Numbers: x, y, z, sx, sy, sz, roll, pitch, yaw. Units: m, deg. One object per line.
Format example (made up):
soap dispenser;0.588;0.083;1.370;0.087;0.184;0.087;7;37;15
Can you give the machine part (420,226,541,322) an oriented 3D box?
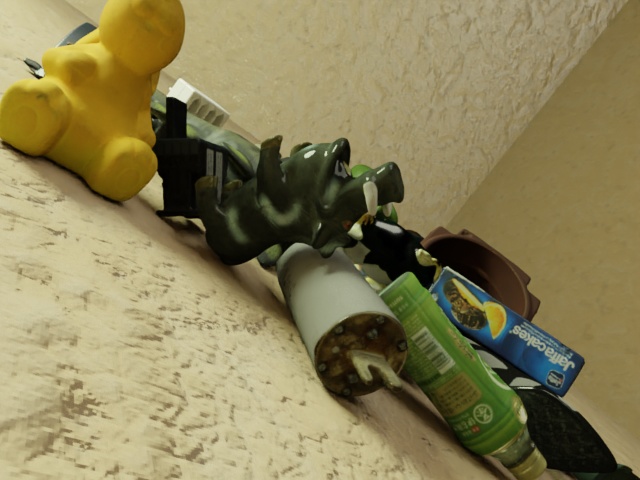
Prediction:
machine part;0.214;0.086;0.816;0.201;0.087;0.201;41;49;14

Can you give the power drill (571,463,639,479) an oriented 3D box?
power drill;0.289;0.249;0.658;0.232;0.086;0.207;38;-1;-18

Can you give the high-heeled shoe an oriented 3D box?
high-heeled shoe;0.213;0.178;0.631;0.249;0.086;0.145;31;10;22

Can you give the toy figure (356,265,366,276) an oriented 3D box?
toy figure;0.063;0.048;0.846;0.155;0.058;0.064;-118;-164;-69

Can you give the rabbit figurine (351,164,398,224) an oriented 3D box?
rabbit figurine;0.069;-0.068;1.058;0.159;0.170;0.121;23;-2;41

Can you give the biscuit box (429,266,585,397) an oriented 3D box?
biscuit box;0.228;0.117;0.686;0.203;0.059;0.062;34;-8;14

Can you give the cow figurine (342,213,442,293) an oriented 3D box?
cow figurine;0.059;0.003;0.587;0.098;0.068;0.167;-4;-35;44

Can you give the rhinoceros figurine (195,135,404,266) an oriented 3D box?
rhinoceros figurine;-0.021;-0.034;0.481;0.073;0.190;0.112;6;66;-72

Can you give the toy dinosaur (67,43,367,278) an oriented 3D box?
toy dinosaur;-0.098;-0.074;0.666;0.471;0.105;0.198;38;7;-1

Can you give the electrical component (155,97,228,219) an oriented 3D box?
electrical component;-0.125;-0.079;0.532;0.048;0.119;0.075;2;-2;13

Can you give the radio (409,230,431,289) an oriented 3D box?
radio;0.205;0.092;0.968;0.229;0.131;0.073;36;8;-7

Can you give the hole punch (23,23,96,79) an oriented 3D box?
hole punch;-0.297;-0.222;0.718;0.142;0.092;0.116;38;10;-23

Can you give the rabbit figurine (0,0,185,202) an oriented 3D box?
rabbit figurine;-0.174;-0.141;0.471;0.122;0.173;0.162;30;14;-23

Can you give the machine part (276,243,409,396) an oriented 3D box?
machine part;0.012;0.059;0.480;0.079;0.079;0.243;34;9;-24

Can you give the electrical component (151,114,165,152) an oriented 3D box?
electrical component;-0.213;-0.151;0.788;0.134;0.058;0.115;33;7;-36
